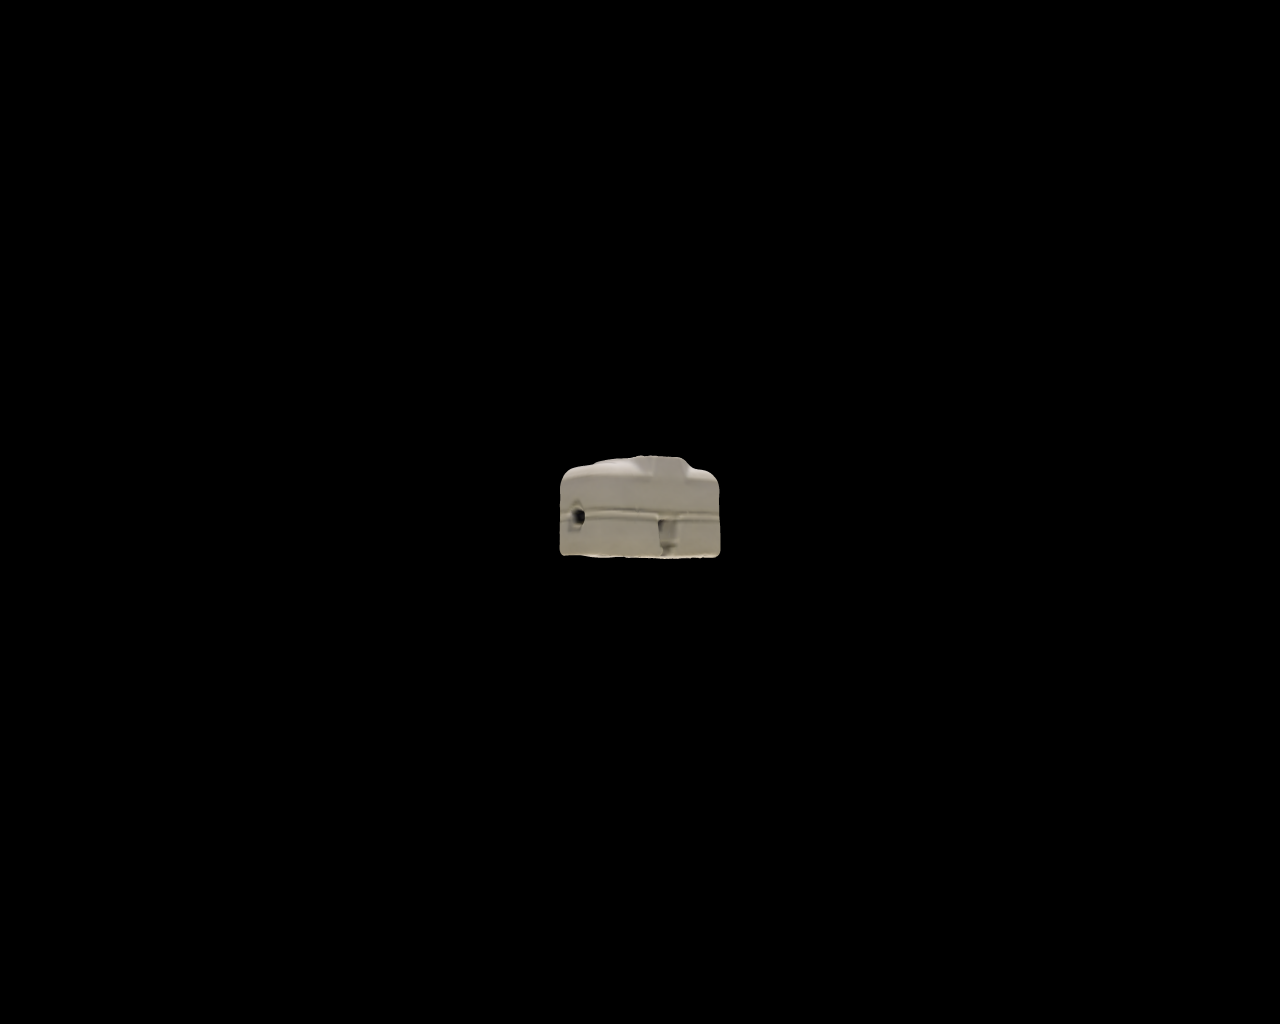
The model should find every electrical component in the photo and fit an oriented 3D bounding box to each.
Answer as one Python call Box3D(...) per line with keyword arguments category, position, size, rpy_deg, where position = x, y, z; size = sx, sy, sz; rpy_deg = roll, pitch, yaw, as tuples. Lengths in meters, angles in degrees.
Box3D(category="electrical component", position=(0.001, -0.003, 0.650), size=(0.095, 0.059, 0.053), rpy_deg=(3, -5, -37))
